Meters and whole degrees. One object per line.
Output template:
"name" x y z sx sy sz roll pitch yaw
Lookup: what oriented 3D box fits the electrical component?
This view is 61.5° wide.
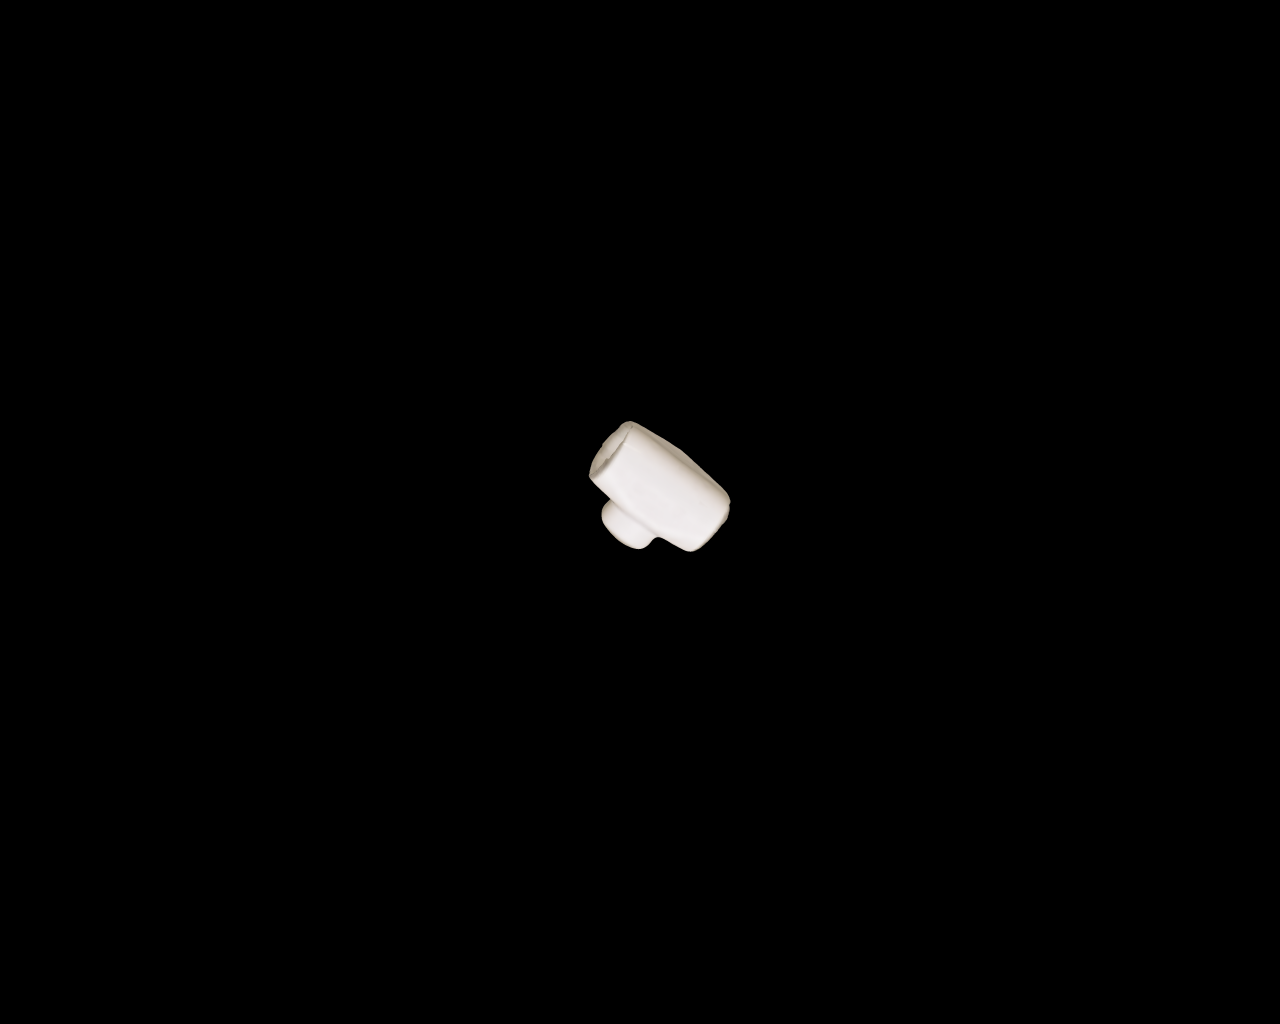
"electrical component" 0.001 -0.003 0.650 0.077 0.079 0.044 37 19 -15
